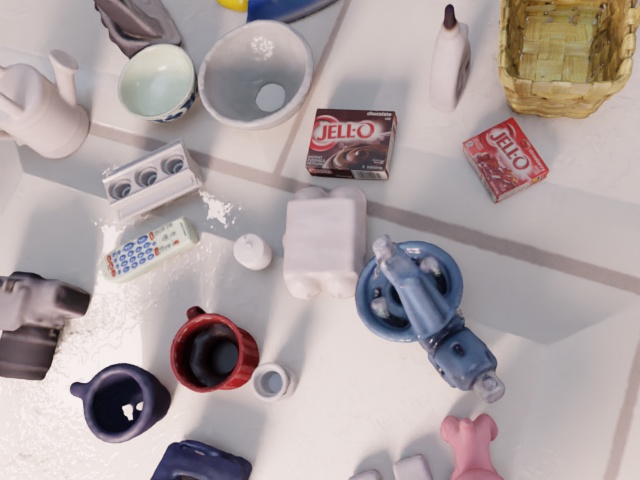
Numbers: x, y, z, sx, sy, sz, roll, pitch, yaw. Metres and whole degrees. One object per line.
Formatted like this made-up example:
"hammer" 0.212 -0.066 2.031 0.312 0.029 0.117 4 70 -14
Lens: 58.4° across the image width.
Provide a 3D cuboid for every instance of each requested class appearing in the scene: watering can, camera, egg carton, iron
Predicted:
"watering can" -0.425 -0.207 0.820 0.100 0.194 0.173 36 84 20
"camera" -0.407 0.115 0.769 0.143 0.101 0.137 3 74 14
"egg carton" 0.007 0.003 0.728 0.107 0.069 0.150 -2 73 12
"iron" -0.021 -0.420 0.823 0.258 0.142 0.118 -37 69 0

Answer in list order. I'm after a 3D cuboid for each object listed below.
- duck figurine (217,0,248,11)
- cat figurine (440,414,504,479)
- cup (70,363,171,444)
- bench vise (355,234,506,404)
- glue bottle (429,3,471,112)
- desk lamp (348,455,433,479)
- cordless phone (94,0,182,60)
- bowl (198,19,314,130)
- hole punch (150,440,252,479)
"duck figurine" -0.142 -0.414 0.877 0.077 0.086 0.104 -38 69 -1
"cat figurine" 0.163 0.246 0.594 0.067 0.118 0.128 -10 72 10
"cup" -0.239 0.199 0.710 0.117 0.095 0.092 10 76 15
"bench vise" 0.122 0.068 0.602 0.207 0.220 0.121 32 83 19
"glue bottle" 0.161 -0.232 0.708 0.037 0.173 0.078 20 79 18
"desk lamp" 0.079 0.325 0.537 0.118 0.214 0.203 -21 70 6
"cordless phone" -0.295 -0.355 0.841 0.094 0.185 0.147 -34 69 1
"bowl" -0.082 -0.220 0.812 0.167 0.075 0.167 -3 73 12
"hole punch" -0.147 0.290 0.664 0.108 0.091 0.101 12 77 16
